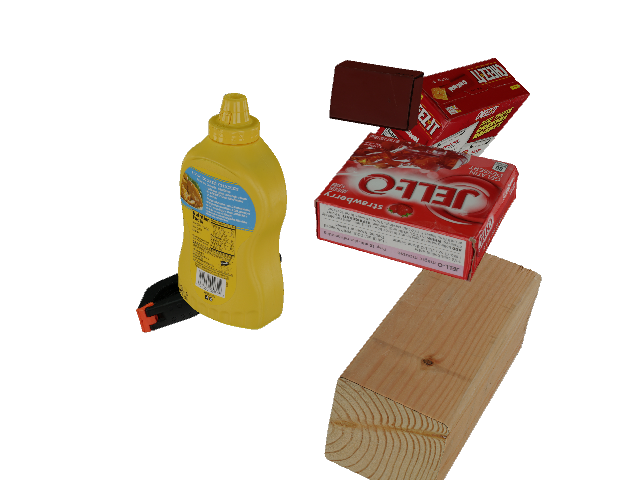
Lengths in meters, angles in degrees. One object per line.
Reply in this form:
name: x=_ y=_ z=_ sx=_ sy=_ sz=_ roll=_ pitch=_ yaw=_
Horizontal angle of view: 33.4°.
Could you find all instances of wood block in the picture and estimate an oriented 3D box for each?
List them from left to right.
wood block: x=0.094 y=0.097 z=0.852 sx=0.091 sy=0.090 sz=0.205 roll=22 pitch=39 yaw=19

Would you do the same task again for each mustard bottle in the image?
mustard bottle: x=-0.073 y=-0.027 z=0.874 sx=0.096 sy=0.192 sz=0.058 roll=22 pitch=33 yaw=32

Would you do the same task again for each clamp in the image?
clamp: x=-0.124 y=0.046 z=1.152 sx=0.120 sy=0.039 sz=0.171 roll=-5 pitch=26 yaw=35

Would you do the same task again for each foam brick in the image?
foam brick: x=0.052 y=-0.136 z=1.001 sx=0.078 sy=0.051 sz=0.053 roll=11 pitch=17 yaw=13

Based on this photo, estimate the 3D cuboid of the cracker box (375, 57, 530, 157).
cracker box: x=0.118 y=-0.103 z=1.226 sx=0.163 sy=0.072 sz=0.214 roll=-23 pitch=-23 yaw=-45

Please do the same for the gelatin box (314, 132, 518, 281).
gelatin box: x=0.052 y=-0.021 z=0.569 sx=0.089 sy=0.030 sz=0.073 roll=15 pitch=41 yaw=21
